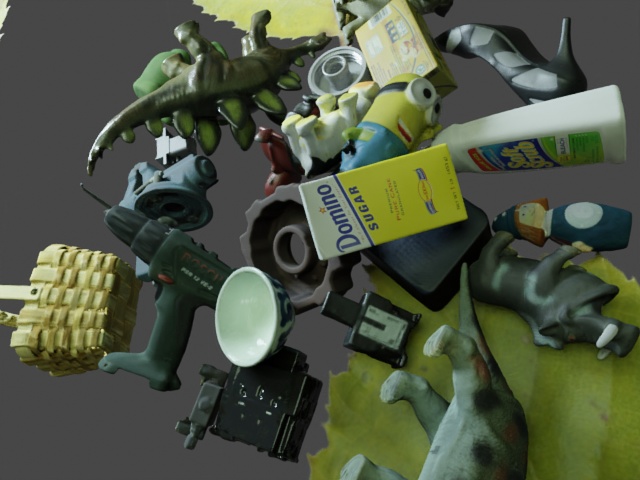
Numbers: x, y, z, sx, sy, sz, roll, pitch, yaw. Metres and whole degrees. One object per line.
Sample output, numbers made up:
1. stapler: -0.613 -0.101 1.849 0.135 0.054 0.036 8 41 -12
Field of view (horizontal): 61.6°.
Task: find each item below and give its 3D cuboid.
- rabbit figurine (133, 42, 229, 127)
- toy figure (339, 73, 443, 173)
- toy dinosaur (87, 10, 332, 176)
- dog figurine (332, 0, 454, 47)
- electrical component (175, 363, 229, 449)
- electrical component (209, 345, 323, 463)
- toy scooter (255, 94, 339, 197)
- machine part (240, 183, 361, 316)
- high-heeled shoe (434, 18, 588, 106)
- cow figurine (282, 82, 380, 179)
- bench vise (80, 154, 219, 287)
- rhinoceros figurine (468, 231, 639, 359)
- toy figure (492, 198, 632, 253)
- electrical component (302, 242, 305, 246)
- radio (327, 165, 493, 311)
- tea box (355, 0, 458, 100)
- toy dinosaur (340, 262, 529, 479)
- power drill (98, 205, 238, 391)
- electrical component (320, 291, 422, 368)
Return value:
1. rabbit figurine: -0.213 -0.265 0.965 0.170 0.121 0.159 25 70 12
2. toy figure: 0.083 -0.137 0.691 0.089 0.082 0.180 34 84 30
3. toy dinosaur: -0.162 -0.239 0.845 0.471 0.105 0.198 -29 77 -24
4. dog figurine: 0.117 -0.423 0.901 0.191 0.121 0.172 -15 63 0
5. electrical component: -0.158 0.219 0.718 0.045 0.078 0.102 20 80 5
6. electrical component: -0.065 0.201 0.690 0.115 0.058 0.134 9 70 24
7. toy scooter: -0.036 -0.149 0.800 0.075 0.135 0.184 27 78 33
8. machine part: -0.028 0.011 0.718 0.180 0.056 0.179 7 102 37
9. high-heeled shoe: 0.261 -0.235 0.774 0.249 0.086 0.145 18 111 51
10. cow figurine: 0.032 -0.157 0.758 0.167 0.098 0.068 -36 30 -27
11. bench vise: -0.260 -0.029 0.851 0.224 0.128 0.241 -16 57 19
12. rhinoceros figurine: 0.259 0.064 0.607 0.191 0.073 0.112 24 76 31
13. toy figure: 0.286 -0.020 0.648 0.155 0.057 0.064 6 30 27
14. electrical component: -0.002 -0.002 0.758 0.021 0.063 0.094 -29 64 -32
15. radio: 0.108 -0.027 0.718 0.131 0.073 0.230 -46 59 -4
16. tea box: 0.128 -0.275 0.817 0.098 0.068 0.170 -31 57 29
17. toy dinosaur: 0.144 0.228 0.549 0.192 0.131 0.405 36 70 -7
18. power drill: -0.223 0.087 0.738 0.232 0.086 0.207 25 81 -8
19. electrical component: 0.057 0.104 0.661 0.119 0.047 0.075 20 74 0
